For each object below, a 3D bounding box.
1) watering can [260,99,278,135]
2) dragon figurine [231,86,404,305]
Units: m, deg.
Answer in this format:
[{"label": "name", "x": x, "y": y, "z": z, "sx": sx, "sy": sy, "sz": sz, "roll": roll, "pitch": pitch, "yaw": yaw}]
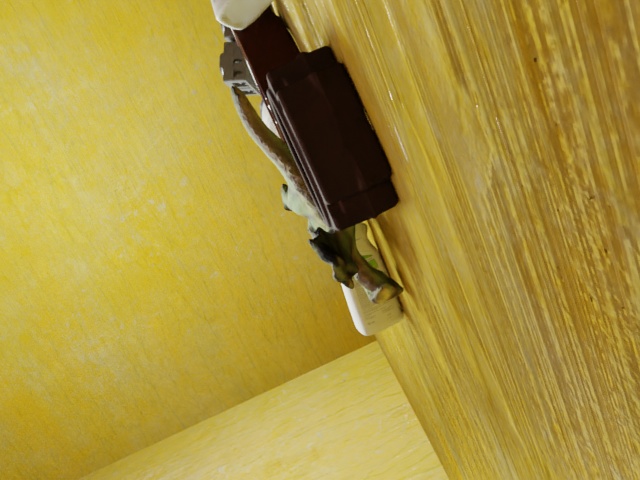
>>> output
[{"label": "watering can", "x": -0.082, "y": -0.293, "z": 1.157, "sx": 0.104, "sy": 0.340, "sz": 0.229, "roll": -12, "pitch": 32, "yaw": -6}, {"label": "dragon figurine", "x": 0.002, "y": -0.039, "z": 0.779, "sx": 0.404, "sy": 0.121, "sz": 0.248, "roll": 45, "pitch": 12, "yaw": -34}]
